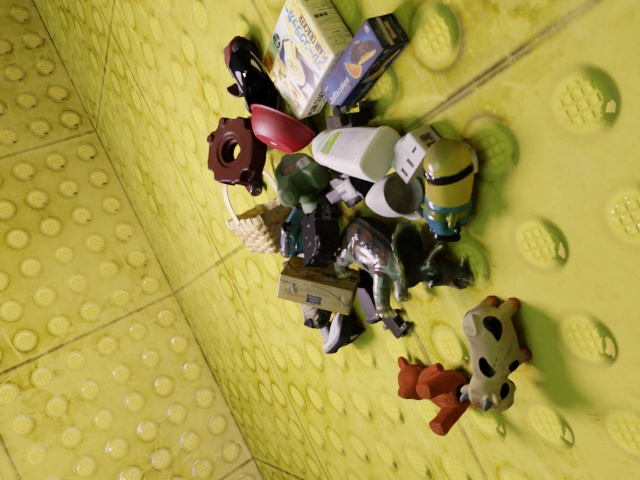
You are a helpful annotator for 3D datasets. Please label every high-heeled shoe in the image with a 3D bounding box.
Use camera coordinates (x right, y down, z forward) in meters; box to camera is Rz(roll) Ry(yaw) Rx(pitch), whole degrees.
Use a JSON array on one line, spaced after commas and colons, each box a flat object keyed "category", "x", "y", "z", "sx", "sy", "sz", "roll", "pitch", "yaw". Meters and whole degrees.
[{"category": "high-heeled shoe", "x": -0.127, "y": -0.316, "z": 1.187, "sx": 0.248, "sy": 0.086, "sz": 0.145, "roll": 54, "pitch": 180, "yaw": -43}]

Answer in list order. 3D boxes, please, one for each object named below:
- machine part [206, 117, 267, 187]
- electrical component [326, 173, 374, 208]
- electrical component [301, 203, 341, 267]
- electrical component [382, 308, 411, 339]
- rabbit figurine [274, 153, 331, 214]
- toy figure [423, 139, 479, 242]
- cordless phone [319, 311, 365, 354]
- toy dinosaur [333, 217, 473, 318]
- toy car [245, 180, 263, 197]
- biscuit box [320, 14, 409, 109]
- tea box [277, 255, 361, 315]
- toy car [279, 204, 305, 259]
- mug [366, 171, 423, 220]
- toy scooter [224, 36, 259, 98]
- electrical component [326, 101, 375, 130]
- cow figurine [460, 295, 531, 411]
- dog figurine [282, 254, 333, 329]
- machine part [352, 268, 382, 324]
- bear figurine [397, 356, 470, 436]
[{"category": "machine part", "x": -0.204, "y": -0.214, "z": 1.304, "sx": 0.180, "sy": 0.056, "sz": 0.179, "roll": -1, "pitch": 88, "yaw": 38}, {"category": "electrical component", "x": 0.062, "y": -0.107, "z": 1.126, "sx": 0.075, "sy": 0.048, "sz": 0.119, "roll": 53, "pitch": 154, "yaw": -3}, {"category": "electrical component", "x": -0.002, "y": -0.004, "z": 1.172, "sx": 0.134, "sy": 0.058, "sz": 0.115, "roll": 129, "pitch": 142, "yaw": -61}, {"category": "electrical component", "x": 0.172, "y": 0.193, "z": 1.221, "sx": 0.063, "sy": 0.021, "sz": 0.094, "roll": 53, "pitch": 149, "yaw": 19}, {"category": "rabbit figurine", "x": -0.037, "y": -0.106, "z": 1.232, "sx": 0.159, "sy": 0.121, "sz": 0.170, "roll": 44, "pitch": 171, "yaw": 51}, {"category": "toy figure", "x": 0.208, "y": -0.077, "z": 0.874, "sx": 0.082, "sy": 0.089, "sz": 0.179, "roll": 32, "pitch": 136, "yaw": 34}, {"category": "cordless phone", "x": 0.024, "y": 0.196, "z": 1.414, "sx": 0.184, "sy": 0.089, "sz": 0.146, "roll": 60, "pitch": 152, "yaw": 18}, {"category": "toy dinosaur", "x": 0.113, "y": 0.019, "z": 1.093, "sx": 0.405, "sy": 0.131, "sz": 0.192, "roll": 33, "pitch": 128, "yaw": 50}, {"category": "toy car", "x": -0.191, "y": -0.209, "z": 1.476, "sx": 0.089, "sy": 0.053, "sz": 0.202, "roll": 57, "pitch": 156, "yaw": 36}, {"category": "biscuit box", "x": 0.072, "y": -0.305, "z": 0.949, "sx": 0.063, "sy": 0.059, "sz": 0.202, "roll": 61, "pitch": 152, "yaw": 6}, {"category": "tea box", "x": -0.002, "y": 0.100, "z": 1.213, "sx": 0.170, "sy": 0.098, "sz": 0.068, "roll": 13, "pitch": 118, "yaw": 11}, {"category": "toy car", "x": -0.033, "y": -0.019, "z": 1.299, "sx": 0.103, "sy": 0.162, "sz": 0.109, "roll": 11, "pitch": 122, "yaw": 10}, {"category": "mug", "x": 0.142, "y": -0.077, "z": 1.013, "sx": 0.109, "sy": 0.081, "sz": 0.107, "roll": 32, "pitch": 168, "yaw": -19}, {"category": "toy scooter", "x": -0.191, "y": -0.400, "z": 1.305, "sx": 0.135, "sy": 0.075, "sz": 0.183, "roll": 26, "pitch": 138, "yaw": 51}, {"category": "electrical component", "x": 0.057, "y": -0.232, "z": 1.000, "sx": 0.078, "sy": 0.102, "sz": 0.045, "roll": 10, "pitch": 113, "yaw": 47}, {"category": "cow figurine", "x": 0.293, "y": 0.205, "z": 0.919, "sx": 0.086, "sy": 0.127, "sz": 0.194, "roll": 9, "pitch": 118, "yaw": 60}, {"category": "dog figurine", "x": -0.022, "y": 0.113, "z": 1.367, "sx": 0.121, "sy": 0.172, "sz": 0.190, "roll": -6, "pitch": 111, "yaw": 17}, {"category": "machine part", "x": 0.111, "y": 0.132, "z": 1.260, "sx": 0.084, "sy": 0.039, "sz": 0.138, "roll": -6, "pitch": 106, "yaw": 55}, {"category": "bear figurine", "x": 0.217, "y": 0.318, "z": 1.141, "sx": 0.196, "sy": 0.132, "sz": 0.120, "roll": -7, "pitch": 104, "yaw": 54}]
